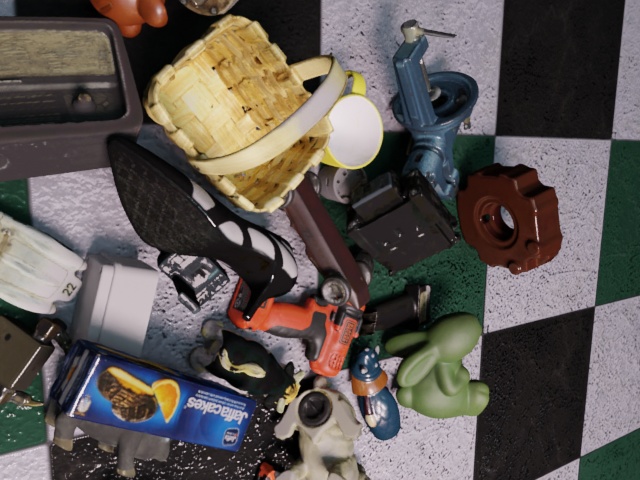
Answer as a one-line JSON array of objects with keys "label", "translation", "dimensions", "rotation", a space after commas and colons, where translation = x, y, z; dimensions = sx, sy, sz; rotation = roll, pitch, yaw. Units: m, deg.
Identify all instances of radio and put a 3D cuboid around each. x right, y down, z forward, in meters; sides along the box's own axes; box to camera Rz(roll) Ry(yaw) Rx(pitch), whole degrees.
[{"label": "radio", "translation": [-0.284, -0.123, 0.477], "dimensions": [0.229, 0.073, 0.131], "rotation": [-14, 73, -29]}]

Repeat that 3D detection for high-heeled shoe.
[{"label": "high-heeled shoe", "translation": [-0.104, -0.026, 0.563], "dimensions": [0.248, 0.086, 0.145], "rotation": [58, 28, -24]}]

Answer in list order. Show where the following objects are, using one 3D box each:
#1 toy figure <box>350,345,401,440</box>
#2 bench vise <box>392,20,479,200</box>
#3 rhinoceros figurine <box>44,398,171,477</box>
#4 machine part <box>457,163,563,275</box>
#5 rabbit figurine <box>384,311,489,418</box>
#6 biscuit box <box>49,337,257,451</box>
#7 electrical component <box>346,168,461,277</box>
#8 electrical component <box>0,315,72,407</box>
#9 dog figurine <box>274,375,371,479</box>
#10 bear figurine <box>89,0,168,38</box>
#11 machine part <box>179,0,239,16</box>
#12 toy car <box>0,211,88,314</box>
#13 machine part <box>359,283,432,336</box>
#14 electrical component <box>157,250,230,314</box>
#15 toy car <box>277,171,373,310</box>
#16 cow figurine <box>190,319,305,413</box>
[{"label": "toy figure", "translation": [0.080, 0.229, 0.811], "dimensions": [0.058, 0.064, 0.154], "rotation": [-17, 106, 10]}, {"label": "bench vise", "translation": [0.140, -0.172, 0.730], "dimensions": [0.223, 0.129, 0.240], "rotation": [-53, 140, -22]}, {"label": "rhinoceros figurine", "translation": [-0.212, 0.198, 0.612], "dimensions": [0.190, 0.073, 0.112], "rotation": [36, 75, -35]}, {"label": "machine part", "translation": [0.288, -0.034, 0.835], "dimensions": [0.056, 0.179, 0.179], "rotation": [-22, 109, -25]}, {"label": "rabbit figurine", "translation": [0.180, 0.177, 0.825], "dimensions": [0.159, 0.121, 0.170], "rotation": [1, 121, -14]}, {"label": "biscuit box", "translation": [-0.162, 0.164, 0.554], "dimensions": [0.202, 0.059, 0.063], "rotation": [32, 75, -40]}, {"label": "electrical component", "translation": [0.100, -0.026, 0.693], "dimensions": [0.115, 0.058, 0.134], "rotation": [-32, 125, 25]}, {"label": "electrical component", "translation": [-0.304, 0.122, 0.546], "dimensions": [0.102, 0.078, 0.045], "rotation": [-64, 164, -12]}, {"label": "dog figurine", "translation": [0.023, 0.303, 0.782], "dimensions": [0.190, 0.121, 0.172], "rotation": [54, 47, -55]}, {"label": "bear figurine", "translation": [-0.197, -0.304, 0.506], "dimensions": [0.132, 0.120, 0.195], "rotation": [-51, 122, -19]}, {"label": "machine part", "translation": [-0.088, -0.302, 0.557], "dimensions": [0.079, 0.079, 0.243], "rotation": [51, 41, -28]}, {"label": "toy car", "translation": [-0.324, 0.002, 0.514], "dimensions": [0.201, 0.056, 0.073], "rotation": [39, 77, -31]}, {"label": "machine part", "translation": [0.121, 0.112, 0.830], "dimensions": [0.139, 0.039, 0.084], "rotation": [-13, 114, -32]}, {"label": "electrical component", "translation": [-0.142, 0.032, 0.596], "dimensions": [0.048, 0.119, 0.074], "rotation": [-42, 116, -4]}, {"label": "toy car", "translation": [-0.001, -0.002, 0.678], "dimensions": [0.202, 0.053, 0.089], "rotation": [61, 26, 0]}, {"label": "cow figurine", "translation": [-0.074, 0.166, 0.678], "dimensions": [0.167, 0.098, 0.068], "rotation": [36, 72, -31]}]
